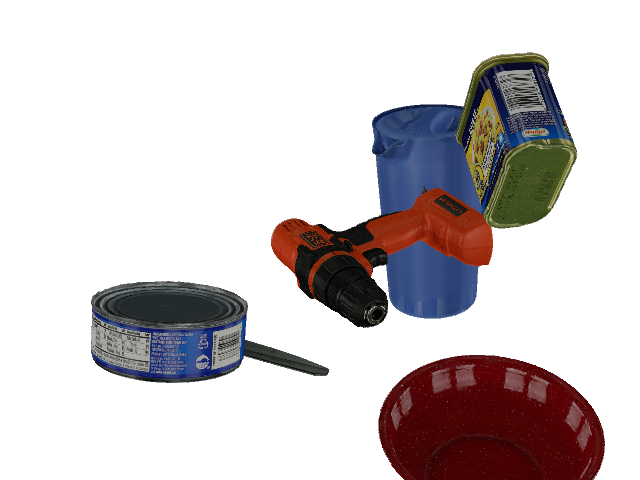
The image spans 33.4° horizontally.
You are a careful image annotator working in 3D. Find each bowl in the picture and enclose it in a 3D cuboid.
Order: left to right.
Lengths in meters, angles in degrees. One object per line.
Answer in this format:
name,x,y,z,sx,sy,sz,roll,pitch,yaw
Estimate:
bowl,0.123,0.156,0.784,0.162,0.055,0.162,-1,35,0

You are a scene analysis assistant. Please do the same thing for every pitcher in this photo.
pitcher,0.141,-0.038,1.281,0.149,0.243,0.145,-1,24,6

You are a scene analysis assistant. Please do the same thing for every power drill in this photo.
power drill,0.067,0.012,1.014,0.187,0.057,0.185,-14,30,-23

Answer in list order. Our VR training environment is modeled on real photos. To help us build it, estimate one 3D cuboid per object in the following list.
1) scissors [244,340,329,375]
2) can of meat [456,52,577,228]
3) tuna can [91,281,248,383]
scissors,-0.093,0.079,0.796,0.096,0.016,0.202,-19,27,-35
can of meat,0.141,-0.070,0.774,0.057,0.084,0.102,-5,-34,-9
tuna can,-0.084,0.049,0.591,0.086,0.034,0.086,4,12,-1
